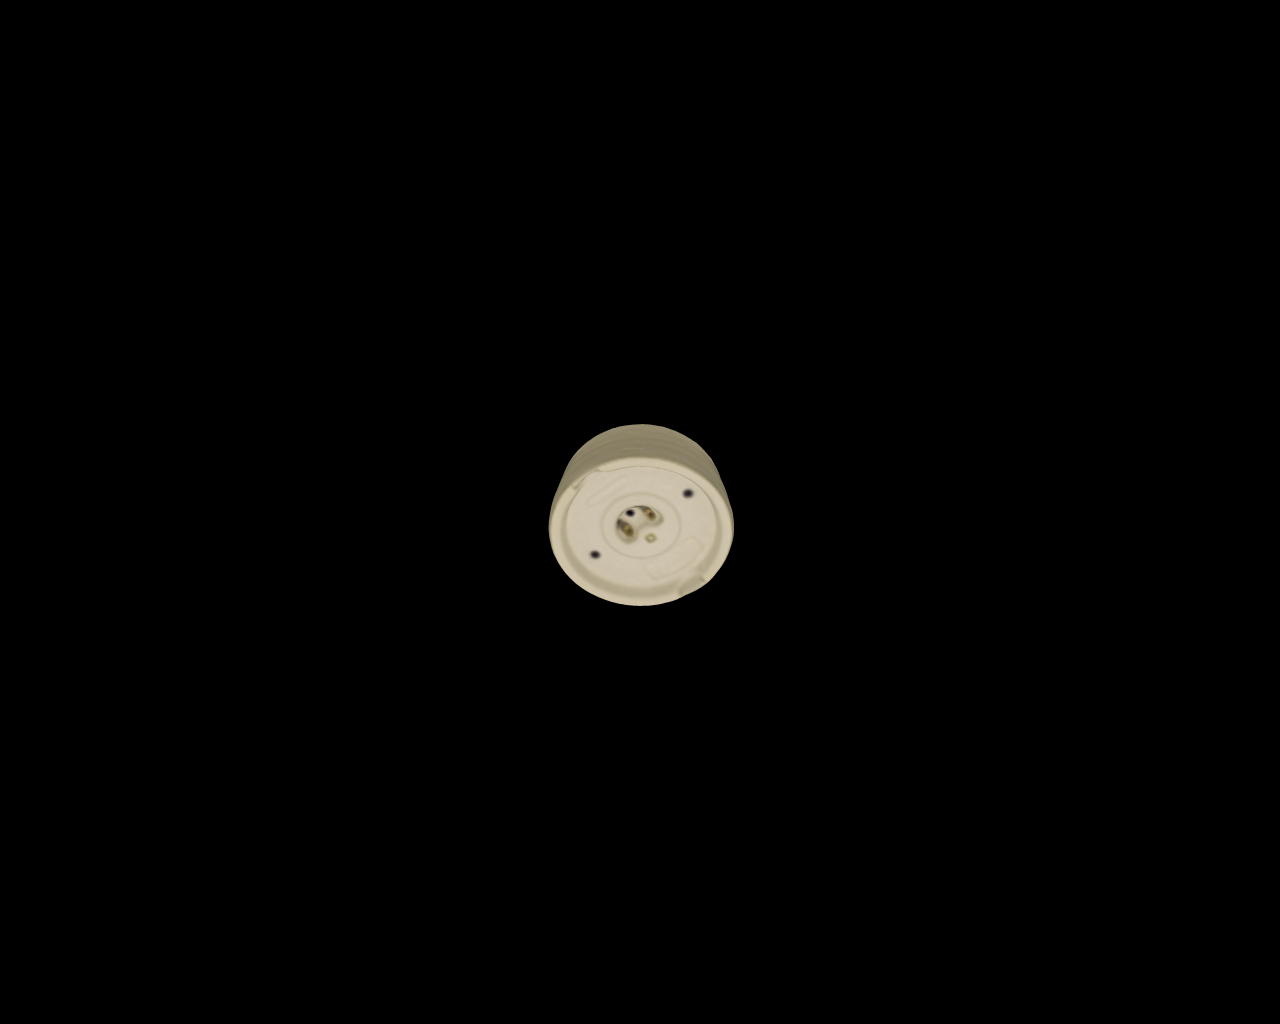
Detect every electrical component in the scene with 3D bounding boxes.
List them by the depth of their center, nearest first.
[{"bbox_3d":[0.001,-0.003,0.650,0.108,0.108,0.060,0,34,0],"label":"electrical component"}]
